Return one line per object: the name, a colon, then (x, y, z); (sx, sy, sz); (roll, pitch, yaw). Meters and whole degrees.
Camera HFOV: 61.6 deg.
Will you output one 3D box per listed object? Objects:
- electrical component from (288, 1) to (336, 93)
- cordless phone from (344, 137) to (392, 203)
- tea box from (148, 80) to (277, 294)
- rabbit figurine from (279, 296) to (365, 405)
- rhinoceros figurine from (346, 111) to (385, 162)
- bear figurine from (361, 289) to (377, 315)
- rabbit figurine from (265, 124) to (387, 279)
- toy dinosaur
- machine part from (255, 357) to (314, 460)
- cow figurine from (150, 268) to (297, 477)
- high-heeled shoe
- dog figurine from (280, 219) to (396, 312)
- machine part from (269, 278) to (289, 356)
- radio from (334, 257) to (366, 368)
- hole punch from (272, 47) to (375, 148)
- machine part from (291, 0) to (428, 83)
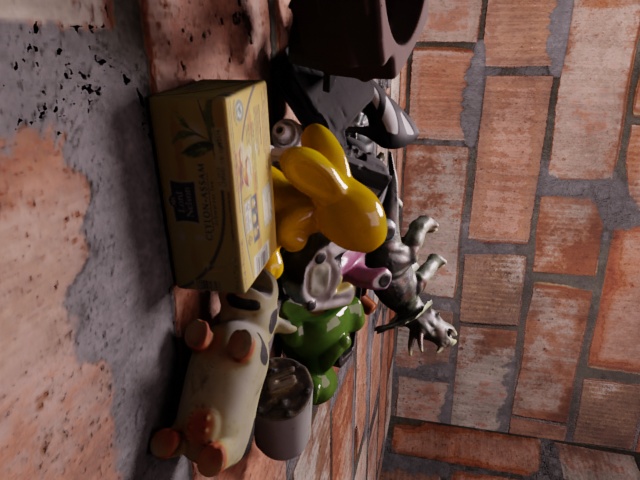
electrical component: (-0.002, -0.228, 0.608); (0.119, 0.048, 0.075); (94, 17, -59)
cordless phone: (0.038, -0.137, 0.910); (0.088, 0.146, 0.184); (-59, -155, 34)
tea box: (-0.087, -0.049, 0.474); (0.098, 0.068, 0.169); (-59, 150, -64)
rabbit figurine: (-0.005, 0.177, 0.791); (0.159, 0.121, 0.170); (-46, 136, -60)
rhinoceros figurine: (0.069, -0.208, 1.048); (0.112, 0.073, 0.190); (-35, 136, -26)
bear figurine: (0.075, 0.087, 1.101); (0.120, 0.132, 0.196); (-58, 174, 4)
rabbit figurine: (-0.011, -0.040, 0.580); (0.122, 0.173, 0.162); (-59, 155, -55)
toy dinosaur: (0.142, 0.049, 1.022); (0.192, 0.131, 0.404); (-52, 127, -33)
machine part: (-0.048, 0.212, 0.660); (0.243, 0.079, 0.079); (93, 9, -55)
cow figurine: (-0.081, 0.118, 0.521); (0.127, 0.086, 0.195); (66, 34, -68)
high-heeled shoe: (0.094, -0.279, 0.939); (0.086, 0.145, 0.248); (145, -59, -76)
dog figurine: (-0.002, -0.002, 0.757); (0.219, 0.191, 0.108); (36, -43, 54)
machine part: (-0.066, 0.097, 0.684); (0.084, 0.039, 0.139); (75, 20, -69)
radio: (0.028, 0.093, 0.920); (0.131, 0.073, 0.229); (-16, 112, -76)
hole punch: (-0.007, -0.196, 0.700); (0.116, 0.092, 0.142); (-52, 124, -33)
machine part: (0.043, -0.267, 0.490); (0.200, 0.087, 0.201); (77, 32, -45)
